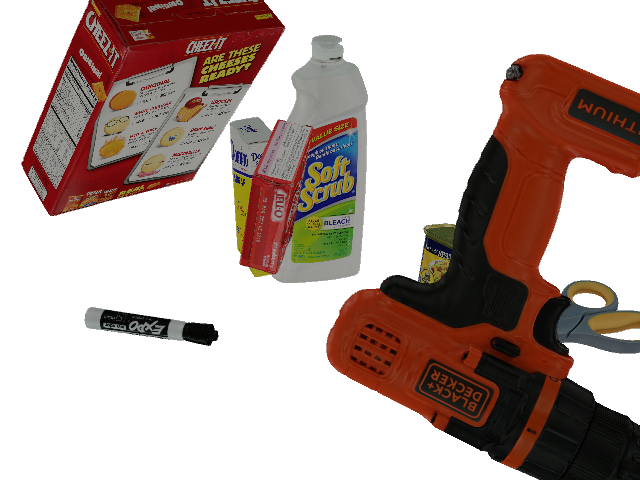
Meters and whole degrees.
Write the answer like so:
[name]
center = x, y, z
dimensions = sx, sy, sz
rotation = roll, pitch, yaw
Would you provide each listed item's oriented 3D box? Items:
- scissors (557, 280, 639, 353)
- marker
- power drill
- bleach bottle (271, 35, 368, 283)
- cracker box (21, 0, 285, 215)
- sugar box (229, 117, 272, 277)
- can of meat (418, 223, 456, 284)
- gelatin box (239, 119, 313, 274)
[scissors]
center = 0.182, 0.064, 0.869
dimensions = 0.201, 0.016, 0.096
rotation = 2, 32, -15
[marker]
center = -0.145, 0.074, 0.920
dimensions = 0.121, 0.020, 0.020
rotation = 6, 2, 17
[power drill]
center = 0.117, 0.020, 0.511
dimensions = 0.184, 0.188, 0.057
rotation = 26, 7, 5
[bleach bottle]
center = -0.004, -0.082, 1.086
dimensions = 0.102, 0.251, 0.068
rotation = -5, 27, -12
[cracker box]
center = -0.151, -0.125, 0.927
dimensions = 0.163, 0.072, 0.214
rotation = -18, -25, -42
[sugar box]
center = -0.079, -0.054, 1.313
dimensions = 0.048, 0.176, 0.093
rotation = -12, 26, -15
[can of meat]
center = 0.155, 0.037, 1.187
dimensions = 0.057, 0.084, 0.102
rotation = -6, 23, -37
[gelatin box]
center = -0.030, -0.031, 0.738
dimensions = 0.030, 0.073, 0.089
rotation = 13, 33, 1
